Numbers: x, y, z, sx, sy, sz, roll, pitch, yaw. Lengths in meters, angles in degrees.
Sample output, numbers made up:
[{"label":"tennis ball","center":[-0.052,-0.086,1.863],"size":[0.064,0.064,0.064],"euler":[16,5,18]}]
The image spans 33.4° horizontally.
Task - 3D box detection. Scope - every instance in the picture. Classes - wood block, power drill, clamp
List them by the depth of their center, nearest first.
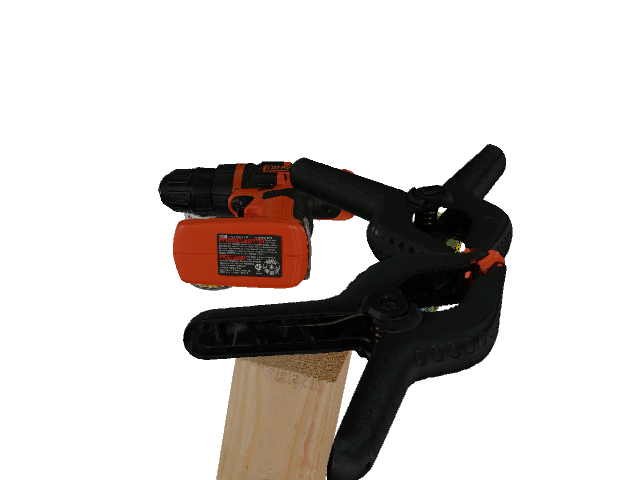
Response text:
[{"label":"clamp","center":[0.034,0.052,0.513],"size":[0.171,0.039,0.120],"euler":[-19,46,-25]},{"label":"clamp","center":[0.062,-0.018,0.726],"size":[0.164,0.036,0.210],"euler":[-3,25,-1]},{"label":"power drill","center":[-0.065,-0.021,0.900],"size":[0.184,0.057,0.187],"euler":[0,21,8]},{"label":"wood block","center":[-0.038,0.186,0.961],"size":[0.090,0.206,0.090],"euler":[13,22,7]}]

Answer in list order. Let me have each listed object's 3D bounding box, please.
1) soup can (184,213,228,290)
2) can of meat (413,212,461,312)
[{"label":"soup can","center":[-0.130,0.000,1.295],"size":[0.068,0.102,0.068],"euler":[0,26,0]},{"label":"can of meat","center":[0.118,0.029,1.181],"size":[0.057,0.084,0.102],"euler":[19,33,18]}]
